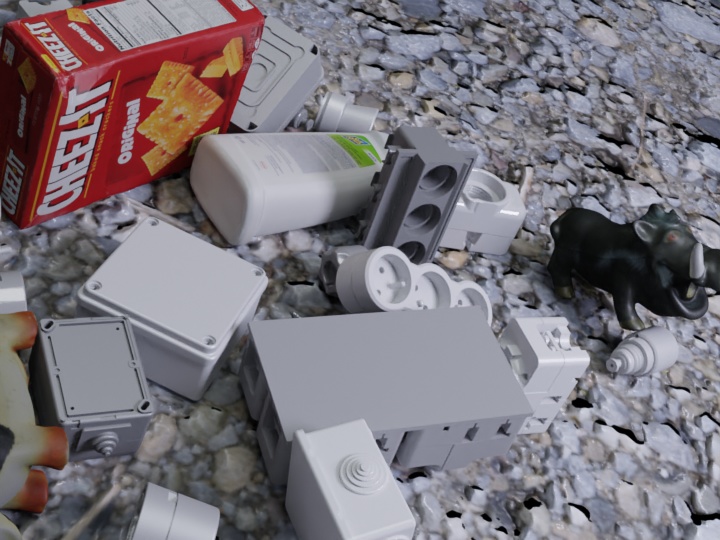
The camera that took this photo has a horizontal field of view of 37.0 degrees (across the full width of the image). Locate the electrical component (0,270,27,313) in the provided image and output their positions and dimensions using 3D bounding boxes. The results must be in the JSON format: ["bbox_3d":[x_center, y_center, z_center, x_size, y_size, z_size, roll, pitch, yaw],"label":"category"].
[{"bbox_3d":[-0.257,0.029,0.737,0.047,0.055,0.055,-4,45,-25],"label":"electrical component"}]

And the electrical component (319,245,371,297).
[{"bbox_3d":[0.000,0.000,0.911,0.062,0.043,0.043,-7,46,-35],"label":"electrical component"}]

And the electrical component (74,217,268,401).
[{"bbox_3d":[-0.140,0.026,0.797,0.109,0.056,0.108,25,38,3],"label":"electrical component"}]

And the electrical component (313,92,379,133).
[{"bbox_3d":[-0.014,-0.151,1.082,0.055,0.045,0.045,21,38,-2],"label":"electrical component"}]

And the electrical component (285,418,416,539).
[{"bbox_3d":[-0.007,0.154,0.679,0.048,0.099,0.099,-12,49,-20],"label":"electrical component"}]

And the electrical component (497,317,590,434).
[{"bbox_3d":[0.127,0.083,0.838,0.056,0.089,0.050,0,43,-26],"label":"electrical component"}]

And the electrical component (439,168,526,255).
[{"bbox_3d":[0.105,-0.057,1.020,0.095,0.059,0.053,8,40,-19],"label":"electrical component"}]

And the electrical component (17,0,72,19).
[{"bbox_3d":[-0.280,-0.203,1.000,0.050,0.055,0.089,-15,52,-39],"label":"electrical component"}]

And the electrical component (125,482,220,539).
[{"bbox_3d":[-0.115,0.162,0.650,0.047,0.055,0.055,19,38,-11],"label":"electrical component"}]

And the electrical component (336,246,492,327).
[{"bbox_3d":[0.035,0.026,0.881,0.138,0.074,0.052,22,68,-35],"label":"electrical component"}]

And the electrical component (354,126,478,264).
[{"bbox_3d":[0.043,-0.061,0.942,0.079,0.121,0.063,-2,41,-29],"label":"electrical component"}]

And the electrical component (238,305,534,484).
[{"bbox_3d":[0.015,0.090,0.783,0.186,0.060,0.105,-3,46,-22],"label":"electrical component"}]

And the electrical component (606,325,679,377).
[{"bbox_3d":[0.246,0.075,0.949,0.078,0.040,0.040,-14,51,-38],"label":"electrical component"}]

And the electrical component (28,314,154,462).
[{"bbox_3d":[-0.178,0.085,0.709,0.062,0.061,0.096,-2,52,-29],"label":"electrical component"}]

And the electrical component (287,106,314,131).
[{"bbox_3d":[-0.080,-0.163,1.068,0.078,0.040,0.040,34,39,13],"label":"electrical component"}]

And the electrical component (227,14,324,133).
[{"bbox_3d":[-0.095,-0.173,1.018,0.078,0.057,0.113,33,74,13],"label":"electrical component"}]

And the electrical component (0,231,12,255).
[{"bbox_3d":[-0.292,-0.014,0.775,0.077,0.047,0.065,-14,51,-38],"label":"electrical component"}]
